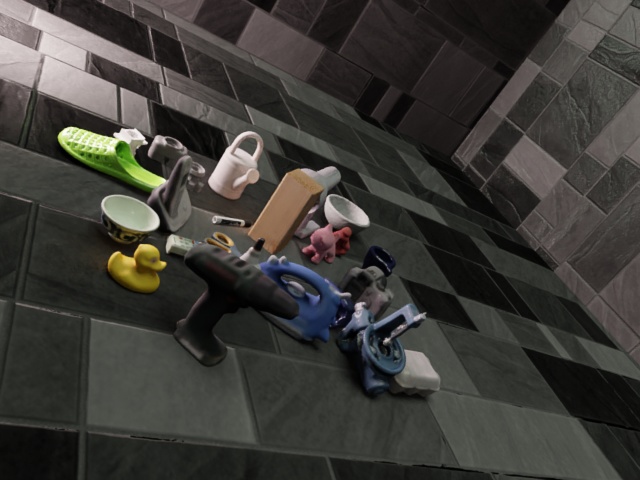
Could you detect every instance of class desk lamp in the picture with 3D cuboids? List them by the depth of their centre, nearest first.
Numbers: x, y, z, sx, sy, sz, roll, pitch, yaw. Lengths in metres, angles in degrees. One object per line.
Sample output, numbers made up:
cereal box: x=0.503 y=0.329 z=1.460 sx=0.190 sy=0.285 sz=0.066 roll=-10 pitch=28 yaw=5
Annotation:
desk lamp: x=-0.033 y=-0.117 z=1.650 sx=0.118 sy=0.213 sz=0.204 roll=40 pitch=24 yaw=12

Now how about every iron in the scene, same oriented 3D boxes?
iron: x=-0.061 y=0.110 z=1.280 sx=0.258 sy=0.141 sz=0.119 roll=34 pitch=24 yaw=-3

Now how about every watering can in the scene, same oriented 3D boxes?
watering can: x=-0.221 y=-0.213 z=1.607 sx=0.172 sy=0.194 sz=0.101 roll=45 pitch=26 yaw=21

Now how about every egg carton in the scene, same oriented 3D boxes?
egg carton: x=0.211 y=0.313 z=1.347 sx=0.151 sy=0.069 sz=0.107 roll=16 pitch=30 yaw=-37

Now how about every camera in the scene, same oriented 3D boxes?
camera: x=0.149 y=0.128 z=1.571 sx=0.143 sy=0.100 sz=0.137 roll=43 pitch=25 yaw=18

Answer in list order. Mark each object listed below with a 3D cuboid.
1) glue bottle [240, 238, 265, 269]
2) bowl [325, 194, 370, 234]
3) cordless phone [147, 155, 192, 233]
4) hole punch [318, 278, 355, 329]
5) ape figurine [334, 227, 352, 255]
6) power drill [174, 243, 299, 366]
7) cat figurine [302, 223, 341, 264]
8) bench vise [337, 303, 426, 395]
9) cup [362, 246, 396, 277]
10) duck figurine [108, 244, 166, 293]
glue bottle: x=-0.160 y=0.064 z=1.200 sx=0.078 sy=0.173 sz=0.037 roll=36 pitch=24 yaw=3
bowl: x=0.077 y=-0.071 z=1.880 sx=0.168 sy=0.074 sz=0.167 roll=29 pitch=25 yaw=-14
cordless phone: x=-0.321 y=-0.119 z=1.313 sx=0.094 sy=0.185 sz=0.147 roll=31 pitch=24 yaw=-8
hole punch: x=0.044 y=0.151 z=1.404 sx=0.101 sy=0.091 sz=0.108 roll=3 pitch=39 yaw=-51
ape figurine: x=0.060 y=0.000 z=1.704 sx=0.078 sy=0.092 sz=0.076 roll=35 pitch=24 yaw=1
power drill: x=-0.168 y=0.123 z=1.036 sx=0.229 sy=0.208 sz=0.076 roll=40 pitch=24 yaw=11
cat figurine: x=0.015 y=0.006 z=1.603 sx=0.067 sy=0.117 sz=0.128 roll=45 pitch=26 yaw=23
bench vise: x=0.131 y=0.201 z=1.265 sx=0.122 sy=0.219 sz=0.207 roll=4 pitch=38 yaw=-49
cup: x=0.166 y=0.087 z=1.678 sx=0.092 sy=0.095 sz=0.117 roll=20 pitch=28 yaw=-31
duck figurine: x=-0.346 y=0.044 z=1.100 sx=0.105 sy=0.086 sz=0.077 roll=28 pitch=25 yaw=-14
